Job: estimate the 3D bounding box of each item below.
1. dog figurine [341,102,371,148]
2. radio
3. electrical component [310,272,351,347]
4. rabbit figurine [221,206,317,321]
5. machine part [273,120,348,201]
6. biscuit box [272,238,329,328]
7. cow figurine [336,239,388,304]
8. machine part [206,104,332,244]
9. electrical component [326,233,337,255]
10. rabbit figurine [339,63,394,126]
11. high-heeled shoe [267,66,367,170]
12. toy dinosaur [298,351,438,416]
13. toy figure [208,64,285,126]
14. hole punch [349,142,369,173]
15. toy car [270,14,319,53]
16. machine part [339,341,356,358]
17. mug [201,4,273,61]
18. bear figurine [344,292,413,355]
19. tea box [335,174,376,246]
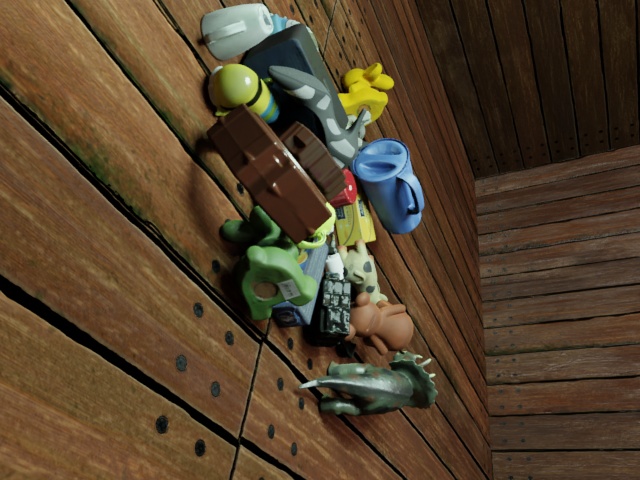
[{"bbox_3d":[0.053,-0.236,1.319,0.172,0.121,0.190,-53,172,-4],"label":"dog figurine"},{"bbox_3d":[-0.046,-0.289,1.057,0.229,0.131,0.073,60,30,-35],"label":"radio"},{"bbox_3d":[0.020,0.134,1.051,0.115,0.058,0.134,120,-26,-61],"label":"electrical component"},{"bbox_3d":[-0.095,0.023,0.886,0.159,0.121,0.170,54,15,-31],"label":"rabbit figurine"},{"bbox_3d":[-0.026,-0.149,1.022,0.179,0.056,0.179,45,-6,6],"label":"machine part"},{"bbox_3d":[-0.038,0.069,1.014,0.203,0.059,0.062,-74,146,-46],"label":"biscuit box"},{"bbox_3d":[0.103,0.096,1.274,0.194,0.086,0.127,57,22,-58],"label":"cow figurine"},{"bbox_3d":[-0.076,-0.105,0.858,0.201,0.087,0.201,47,5,-48],"label":"machine part"},{"bbox_3d":[-0.002,-0.002,1.139,0.102,0.045,0.078,64,27,-29],"label":"electrical component"},{"bbox_3d":[0.111,-0.411,1.462,0.121,0.162,0.173,35,30,-41],"label":"rabbit figurine"},{"bbox_3d":[-0.019,-0.215,0.990,0.248,0.145,0.086,18,26,-34],"label":"high-heeled shoe"},{"bbox_3d":[0.124,0.306,1.111,0.404,0.192,0.131,18,62,-64],"label":"toy dinosaur"},{"bbox_3d":[-0.119,-0.250,0.934,0.180,0.089,0.082,13,61,-61],"label":"toy figure"},{"bbox_3d":[0.124,-0.205,1.474,0.116,0.092,0.142,50,27,8],"label":"hole punch"},{"bbox_3d":[-0.055,-0.394,1.121,0.109,0.103,0.161,-18,99,-67],"label":"toy car"},{"bbox_3d":[0.040,0.190,1.162,0.084,0.039,0.138,-62,134,-62],"label":"machine part"},{"bbox_3d":[-0.141,-0.359,0.910,0.109,0.107,0.080,-47,122,-63],"label":"mug"},{"bbox_3d":[0.107,0.177,1.164,0.195,0.132,0.120,22,85,-35],"label":"bear figurine"},{"bbox_3d":[0.079,-0.073,1.317,0.098,0.068,0.169,-14,94,-67],"label":"tea box"}]
